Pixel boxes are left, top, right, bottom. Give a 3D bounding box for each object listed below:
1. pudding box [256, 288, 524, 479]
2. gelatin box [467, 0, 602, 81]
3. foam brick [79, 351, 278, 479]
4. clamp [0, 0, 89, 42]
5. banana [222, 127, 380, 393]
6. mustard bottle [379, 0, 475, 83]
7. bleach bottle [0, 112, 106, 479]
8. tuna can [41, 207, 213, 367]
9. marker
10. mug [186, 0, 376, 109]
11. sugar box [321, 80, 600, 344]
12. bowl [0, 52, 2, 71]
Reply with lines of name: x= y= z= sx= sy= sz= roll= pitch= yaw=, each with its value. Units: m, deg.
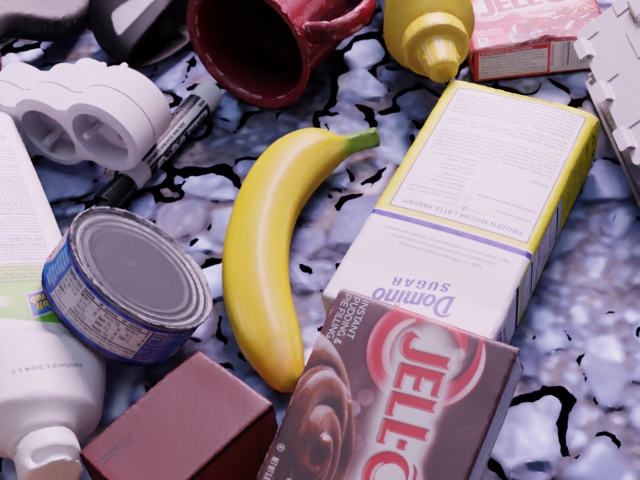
pudding box: x=0.032 y=0.088 z=0.487 sx=0.090 sy=0.039 sz=0.113 roll=18 pitch=76 yaw=23
gelatin box: x=0.138 y=-0.143 z=0.705 sx=0.089 sy=0.030 sz=0.073 roll=-6 pitch=48 yaw=3
foam brick: x=-0.063 y=0.102 z=0.503 sx=0.053 sy=0.051 sz=0.078 roll=33 pitch=60 yaw=33
clamp: x=-0.225 y=-0.162 z=0.733 sx=0.209 sy=0.036 sz=0.164 roll=-17 pitch=69 yaw=-41
banana: x=-0.020 y=-0.003 z=0.597 sx=0.070 sy=0.037 sz=0.197 roll=2 pitch=49 yaw=20
mustard bottle: x=0.062 y=-0.169 z=0.696 sx=0.058 sy=0.096 sz=0.191 roll=-8 pitch=48 yaw=0
bleach bottle: x=-0.182 y=0.028 z=0.572 sx=0.102 sy=0.068 sz=0.251 roll=-8 pitch=46 yaw=-26
tuna can: x=-0.100 y=0.024 z=0.557 sx=0.034 sy=0.086 sz=0.086 roll=-49 pitch=44 yaw=24
marker: x=-0.102 y=-0.057 z=0.673 sx=0.020 sy=0.020 sz=0.121 roll=20 pitch=55 yaw=24
mug: x=-0.017 y=-0.146 z=0.688 sx=0.117 sy=0.093 sz=0.081 roll=4 pitch=41 yaw=38
sugar box: x=0.081 y=-0.009 z=0.585 sx=0.093 sy=0.048 sz=0.176 roll=18 pitch=57 yaw=23
bowl: x=-0.308 y=-0.125 z=0.741 sx=0.162 sy=0.055 sz=0.162 roll=-4 pitch=48 yaw=4
